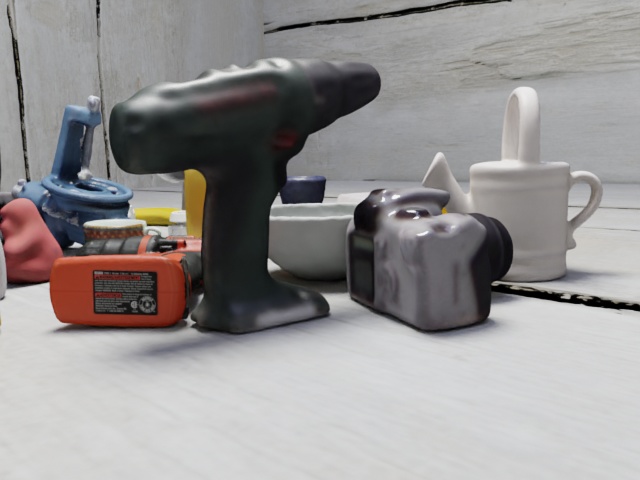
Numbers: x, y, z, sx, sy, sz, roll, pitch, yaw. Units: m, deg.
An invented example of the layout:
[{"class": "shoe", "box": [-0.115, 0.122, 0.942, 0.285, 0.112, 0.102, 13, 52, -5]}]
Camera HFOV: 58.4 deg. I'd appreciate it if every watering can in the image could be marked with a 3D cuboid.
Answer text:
[{"class": "watering can", "box": [0.199, -0.060, 0.598, 0.173, 0.194, 0.100, -3, 9, -13]}]

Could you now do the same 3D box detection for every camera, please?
[{"class": "camera", "box": [0.104, 0.005, 0.488, 0.137, 0.101, 0.142, -5, 9, -22]}]

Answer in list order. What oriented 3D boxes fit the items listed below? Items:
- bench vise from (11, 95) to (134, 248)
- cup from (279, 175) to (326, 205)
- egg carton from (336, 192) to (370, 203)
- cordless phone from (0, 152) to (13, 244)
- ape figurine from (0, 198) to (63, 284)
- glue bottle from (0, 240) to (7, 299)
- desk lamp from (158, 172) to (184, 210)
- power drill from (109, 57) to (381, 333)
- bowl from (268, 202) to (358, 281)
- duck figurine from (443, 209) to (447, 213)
[{"class": "bench vise", "box": [-0.365, -0.090, 0.814, 0.207, 0.220, 0.121, -1, 8, 5]}, {"class": "cup", "box": [-0.033, -0.072, 1.072, 0.091, 0.095, 0.118, -1, 8, 1]}, {"class": "egg carton", "box": [0.087, -0.037, 0.898, 0.107, 0.069, 0.150, -5, 9, -20]}, {"class": "cordless phone", "box": [-0.538, -0.078, 0.883, 0.094, 0.185, 0.147, -2, 8, 0]}, {"class": "ape figurine", "box": [-0.324, 0.000, 0.626, 0.076, 0.092, 0.077, -3, 8, -7]}, {"class": "glue bottle", "box": [-0.341, -0.026, 0.530, 0.078, 0.173, 0.037, -6, 9, -27]}, {"class": "desk lamp", "box": [-0.252, -0.143, 1.180, 0.117, 0.213, 0.204, 3, 9, 26]}, {"class": "power drill", "box": [-0.044, -0.041, 0.457, 0.230, 0.208, 0.075, -7, 10, -34]}, {"class": "bowl", "box": [0.006, 0.002, 0.618, 0.167, 0.075, 0.167, -1, 8, 0]}, {"class": "duck figurine", "box": [0.152, -0.023, 0.725, 0.078, 0.086, 0.104, -6, 9, -28]}]
